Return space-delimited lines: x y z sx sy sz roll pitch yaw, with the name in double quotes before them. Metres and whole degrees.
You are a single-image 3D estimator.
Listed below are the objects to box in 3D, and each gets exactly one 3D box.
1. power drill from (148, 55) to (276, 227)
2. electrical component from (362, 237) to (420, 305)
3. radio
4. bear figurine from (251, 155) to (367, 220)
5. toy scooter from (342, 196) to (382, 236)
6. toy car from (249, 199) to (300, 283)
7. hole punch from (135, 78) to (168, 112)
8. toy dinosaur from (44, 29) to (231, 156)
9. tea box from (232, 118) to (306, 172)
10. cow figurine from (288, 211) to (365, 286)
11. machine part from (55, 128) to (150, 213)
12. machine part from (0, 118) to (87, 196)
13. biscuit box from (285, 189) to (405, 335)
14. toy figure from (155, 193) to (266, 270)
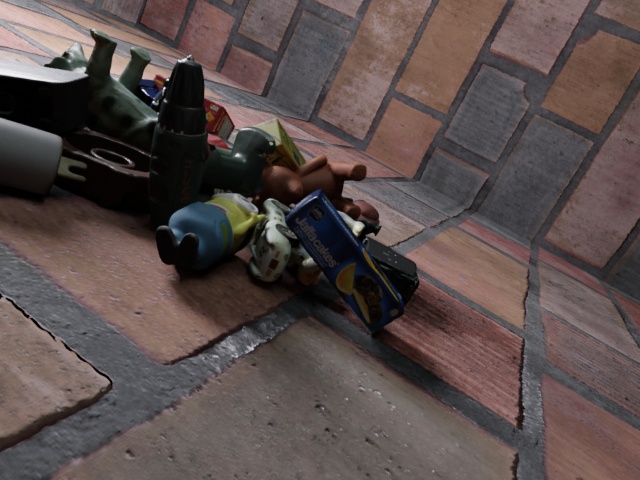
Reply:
"power drill" -0.148 -0.126 0.751 0.086 0.231 0.207 24 17 18
"electrical component" 0.104 0.047 0.941 0.134 0.058 0.115 27 14 -3
"radio" -0.446 -0.202 0.728 0.230 0.073 0.131 5 22 -13
"bear figurine" -0.025 -0.097 1.003 0.132 0.120 0.196 22 20 40
"toy scooter" 0.063 -0.044 1.130 0.184 0.075 0.135 13 20 -30
"toy car" -0.073 -0.004 0.787 0.056 0.073 0.202 23 17 -17
"hole punch" -0.348 -0.244 1.018 0.092 0.142 0.116 20 29 -10
"toy dinosaur" -0.308 -0.196 0.886 0.405 0.192 0.131 42 20 2
"tea box" -0.092 -0.156 1.065 0.169 0.098 0.068 45 29 -62
"cow figurine" -0.006 0.002 0.833 0.098 0.068 0.167 36 34 10
"machine part" -0.302 -0.103 0.772 0.179 0.056 0.179 24 15 -7
"machine part" -0.391 -0.107 0.607 0.243 0.079 0.079 16 19 -36
"biscuit box" 0.035 0.029 0.735 0.202 0.059 0.063 52 14 -9
"toy figure" -0.143 -0.009 0.690 0.082 0.089 0.180 41 26 1
